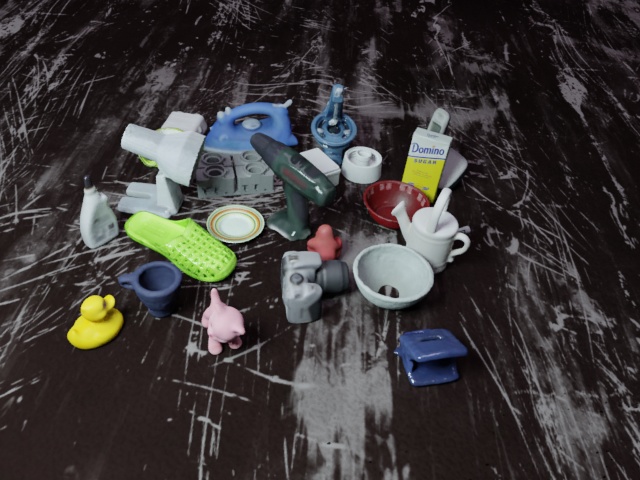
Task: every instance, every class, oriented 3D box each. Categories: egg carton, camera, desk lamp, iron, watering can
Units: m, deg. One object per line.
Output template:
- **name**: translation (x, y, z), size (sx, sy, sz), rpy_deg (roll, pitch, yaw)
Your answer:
- **egg carton**: translation (-0.367, -0.287, 1.536), size (0.107, 0.069, 0.150), rpy_deg (8, 42, 2)
- **camera**: translation (-0.008, 0.081, 1.154), size (0.137, 0.101, 0.143), rpy_deg (-2, 43, -10)
- **desk lamp**: translation (-0.356, -0.157, 1.287), size (0.203, 0.213, 0.118), rpy_deg (7, 42, 1)
- **iron**: translation (-0.190, -0.306, 1.526), size (0.259, 0.141, 0.118), rpy_deg (-6, 44, -14)
- **watering can**: translation (0.238, -0.028, 1.236), size (0.173, 0.194, 0.101), rpy_deg (8, 42, 2)

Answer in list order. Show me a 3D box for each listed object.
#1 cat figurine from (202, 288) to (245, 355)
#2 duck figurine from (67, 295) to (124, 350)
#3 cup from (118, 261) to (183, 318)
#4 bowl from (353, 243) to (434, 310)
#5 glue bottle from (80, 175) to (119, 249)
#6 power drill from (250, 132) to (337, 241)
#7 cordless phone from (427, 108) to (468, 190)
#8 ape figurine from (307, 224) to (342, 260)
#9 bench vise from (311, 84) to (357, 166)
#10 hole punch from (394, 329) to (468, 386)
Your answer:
- **cat figurine**: translation (-0.178, 0.145, 1.049), size (0.067, 0.118, 0.127), rpy_deg (-12, 45, -19)
- **duck figurine**: translation (-0.413, 0.142, 1.045), size (0.077, 0.086, 0.105), rpy_deg (31, 47, 25)
- **cup**: translation (-0.320, 0.102, 1.095), size (0.118, 0.095, 0.091), rpy_deg (2, 42, -5)
- **bowl**: translation (0.147, 0.088, 1.186), size (0.167, 0.075, 0.167), rpy_deg (4, 42, -3)
- **glue bottle**: translation (-0.471, -0.065, 1.201), size (0.037, 0.173, 0.078), rpy_deg (31, 48, 25)
- **power drill**: translation (-0.069, -0.110, 1.277), size (0.229, 0.208, 0.076), rpy_deg (30, 47, 24)
- **cordless phone**: translation (0.320, -0.234, 1.480), size (0.094, 0.185, 0.147), rpy_deg (-26, 51, -31)
- **ape figurine**: translation (0.011, 0.004, 1.247), size (0.078, 0.092, 0.076), rpy_deg (7, 42, 1)
- **bench vise**: translation (0.026, -0.331, 1.524), size (0.122, 0.220, 0.207), rpy_deg (-10, 45, -18)
- **hole punch**: translation (0.202, 0.203, 1.054), size (0.109, 0.091, 0.101), rpy_deg (-5, 43, -13)
